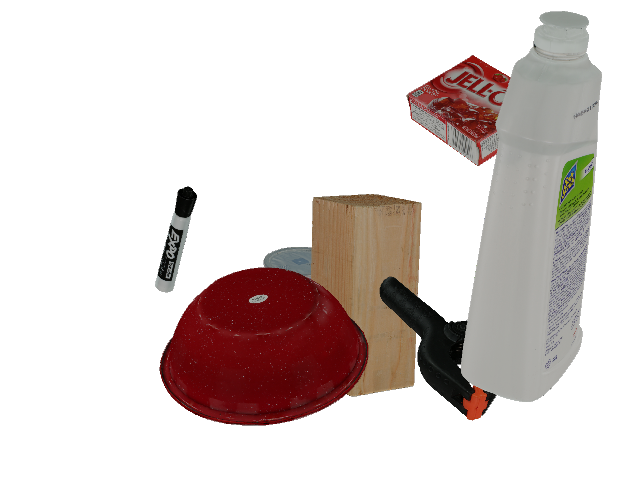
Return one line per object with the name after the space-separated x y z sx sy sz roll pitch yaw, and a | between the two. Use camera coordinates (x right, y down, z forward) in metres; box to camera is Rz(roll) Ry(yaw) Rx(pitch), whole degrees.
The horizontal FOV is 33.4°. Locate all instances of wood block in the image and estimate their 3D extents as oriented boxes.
0.048 0.056 1.184 0.090 0.206 0.091 -5 12 -34 | wood block

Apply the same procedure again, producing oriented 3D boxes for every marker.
-0.139 -0.001 1.030 0.020 0.121 0.020 13 35 -9 | marker

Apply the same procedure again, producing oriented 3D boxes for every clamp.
0.129 0.085 0.934 0.120 0.039 0.171 -9 40 -10 | clamp

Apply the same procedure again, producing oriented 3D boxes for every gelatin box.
0.125 -0.108 0.864 0.073 0.030 0.089 -32 48 -18 | gelatin box

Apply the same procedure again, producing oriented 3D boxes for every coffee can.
-0.030 0.092 1.524 0.103 0.140 0.103 1 22 -1 | coffee can

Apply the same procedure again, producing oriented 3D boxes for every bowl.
-0.045 0.067 0.810 0.162 0.055 0.162 -3 31 2 | bowl

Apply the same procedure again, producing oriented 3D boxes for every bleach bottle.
0.141 -0.023 0.681 0.068 0.251 0.102 18 35 26 | bleach bottle
